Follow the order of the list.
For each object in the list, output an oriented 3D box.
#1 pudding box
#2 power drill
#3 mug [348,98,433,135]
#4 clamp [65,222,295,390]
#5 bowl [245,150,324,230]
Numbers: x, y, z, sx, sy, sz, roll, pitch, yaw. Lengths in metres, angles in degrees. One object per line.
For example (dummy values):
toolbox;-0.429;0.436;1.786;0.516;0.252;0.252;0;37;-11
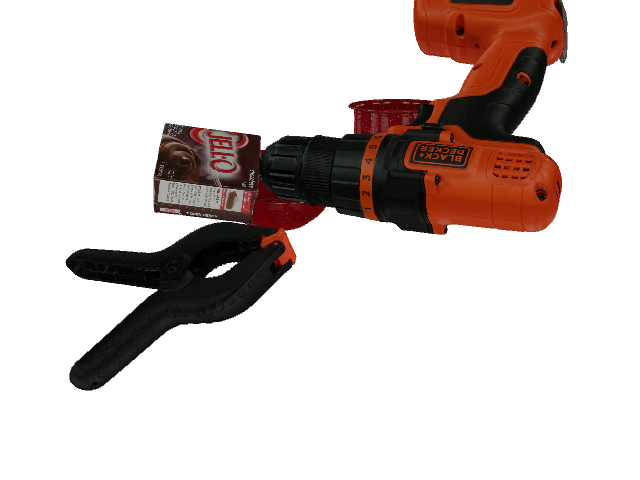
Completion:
pudding box;-0.100;-0.061;0.950;0.090;0.039;0.113;6;33;-6
power drill;0.071;-0.085;0.671;0.185;0.187;0.057;9;-37;20
mug;0.086;-0.095;1.058;0.117;0.081;0.093;1;14;6
clamp;-0.101;0.039;0.732;0.171;0.120;0.039;-14;-37;13
bowl;-0.056;-0.055;1.289;0.162;0.055;0.162;4;26;-2
